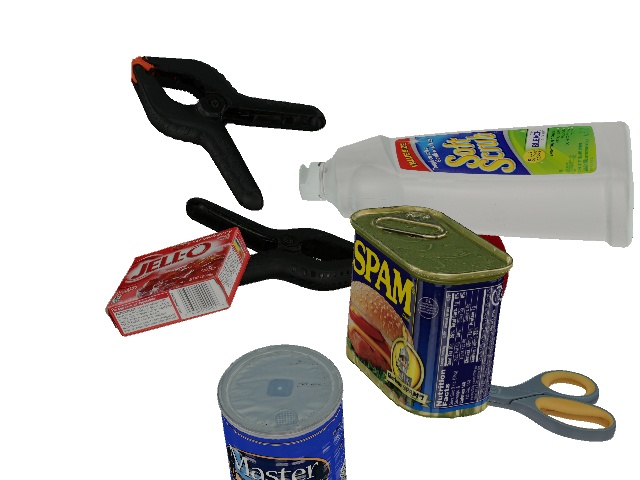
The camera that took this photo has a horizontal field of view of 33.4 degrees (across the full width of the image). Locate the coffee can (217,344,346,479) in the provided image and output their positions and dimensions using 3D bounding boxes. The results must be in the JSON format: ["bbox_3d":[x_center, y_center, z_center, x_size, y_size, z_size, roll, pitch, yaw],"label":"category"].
[{"bbox_3d":[-0.029,0.174,0.906,0.103,0.140,0.103,-2,37,2],"label":"coffee can"}]

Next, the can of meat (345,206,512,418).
[{"bbox_3d":[0.054,0.037,0.574,0.057,0.084,0.102,-6,22,-23],"label":"can of meat"}]

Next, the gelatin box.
[{"bbox_3d":[-0.101,0.029,0.764,0.089,0.030,0.073,-16,25,18],"label":"gelatin box"}]

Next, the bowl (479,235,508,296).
[{"bbox_3d":[0.159,0.030,1.188,0.161,0.162,0.055,0,-5,-39],"label":"bowl"}]

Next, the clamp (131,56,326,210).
[{"bbox_3d":[-0.082,-0.111,0.917,0.120,0.171,0.039,-44,-11,-36],"label":"clamp"}]

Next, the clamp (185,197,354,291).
[{"bbox_3d":[-0.041,0.019,1.091,0.210,0.036,0.164,11,29,-7],"label":"clamp"}]

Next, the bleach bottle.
[{"bbox_3d":[0.106,-0.043,0.814,0.251,0.068,0.102,-1,37,14],"label":"bleach bottle"}]

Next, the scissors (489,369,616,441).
[{"bbox_3d":[0.163,0.129,0.947,0.202,0.016,0.096,16,29,15],"label":"scissors"}]
